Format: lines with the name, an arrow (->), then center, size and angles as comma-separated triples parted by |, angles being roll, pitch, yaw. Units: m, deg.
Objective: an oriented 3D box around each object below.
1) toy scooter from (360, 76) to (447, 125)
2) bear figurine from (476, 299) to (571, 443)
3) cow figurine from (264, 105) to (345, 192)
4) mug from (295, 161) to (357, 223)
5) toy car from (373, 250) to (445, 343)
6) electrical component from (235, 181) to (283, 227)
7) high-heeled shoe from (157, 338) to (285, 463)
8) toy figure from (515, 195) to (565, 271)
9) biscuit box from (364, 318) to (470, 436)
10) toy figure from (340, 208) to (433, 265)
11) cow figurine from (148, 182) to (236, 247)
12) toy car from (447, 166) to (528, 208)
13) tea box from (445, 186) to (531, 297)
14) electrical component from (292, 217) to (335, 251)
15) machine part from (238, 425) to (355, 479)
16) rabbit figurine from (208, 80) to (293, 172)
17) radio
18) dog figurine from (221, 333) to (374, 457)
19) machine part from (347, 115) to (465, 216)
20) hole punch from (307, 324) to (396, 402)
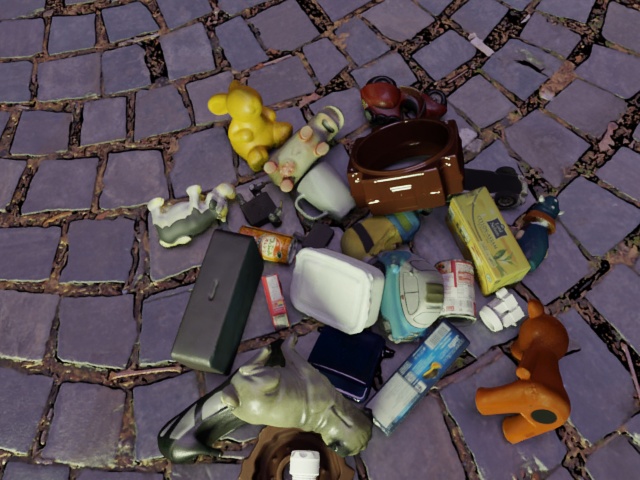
toy scooter -> 0.165, -0.259, 1.099 | 0.184, 0.075, 0.135 | 13, 68, 5
bear figurine -> 0.334, 0.202, 0.862 | 0.132, 0.120, 0.196 | -30, 27, 34
cow figurine -> -0.026, -0.184, 1.059 | 0.085, 0.127, 0.195 | 43, 91, -12
mug -> 0.013, -0.079, 1.022 | 0.107, 0.080, 0.109 | 43, 70, 11
toy car -> 0.155, 0.089, 0.899 | 0.109, 0.103, 0.161 | 9, 71, -32
electrical component -> -0.114, -0.067, 1.043 | 0.078, 0.045, 0.102 | -24, 65, -9
high-heeled shoe -> -0.161, 0.261, 0.899 | 0.145, 0.086, 0.249 | 0, 41, 38
toy figure -> 0.393, -0.017, 0.977 | 0.058, 0.064, 0.154 | 2, 53, 47
biscuit box -> 0.159, 0.223, 0.880 | 0.203, 0.062, 0.059 | -43, 69, -15
toy figure -> 0.120, -0.018, 0.986 | 0.180, 0.082, 0.089 | -41, 57, -9
cow figurine -> -0.236, -0.050, 1.032 | 0.167, 0.068, 0.098 | -18, 71, -1
toy car -> 0.294, -0.104, 1.027 | 0.202, 0.056, 0.073 | 7, 59, 6
tea box -> 0.293, 0.004, 0.953 | 0.068, 0.098, 0.170 | -20, 67, -4
electrical component -> -0.002, -0.003, 1.018 | 0.094, 0.021, 0.063 | 28, 69, 16
machine part -> -0.034, 0.364, 0.833 | 0.179, 0.056, 0.179 | -1, 66, 3
rabbit figurine -> -0.139, -0.247, 1.060 | 0.122, 0.173, 0.162 | -38, 73, -9
radio -> -0.167, 0.110, 0.918 | 0.073, 0.131, 0.229 | 12, 67, 10
dog figurine -> -0.029, 0.249, 0.772 | 0.191, 0.121, 0.172 | 40, 43, 23
machine part -> 0.157, -0.141, 0.981 | 0.201, 0.087, 0.201 | -8, 36, 20
hole punch -> 0.045, 0.192, 0.891 | 0.142, 0.092, 0.116 | 16, 63, 15
